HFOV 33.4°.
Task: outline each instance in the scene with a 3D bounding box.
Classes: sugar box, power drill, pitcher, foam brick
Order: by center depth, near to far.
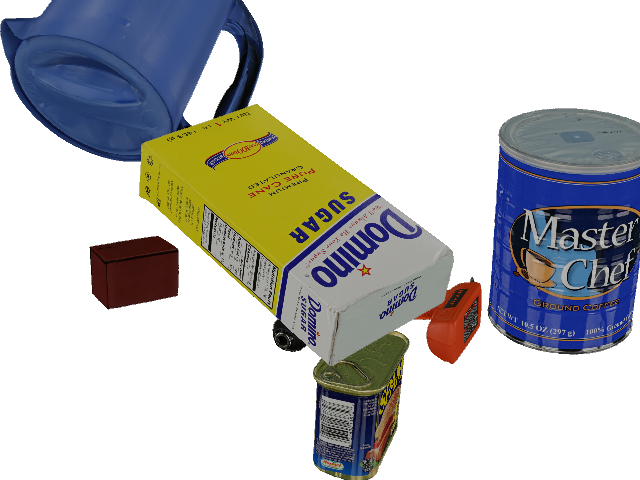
[{"bbox_3d":[-0.017,-0.011,0.616,0.093,0.048,0.176,-26,48,-36],"label":"sugar box"},{"bbox_3d":[-0.125,-0.186,0.852,0.145,0.242,0.149,5,-36,26],"label":"pitcher"},{"bbox_3d":[-0.188,0.031,1.081,0.078,0.051,0.053,-10,21,-27],"label":"foam brick"},{"bbox_3d":[0.063,0.076,1.117,0.188,0.057,0.184,11,29,24],"label":"power drill"}]

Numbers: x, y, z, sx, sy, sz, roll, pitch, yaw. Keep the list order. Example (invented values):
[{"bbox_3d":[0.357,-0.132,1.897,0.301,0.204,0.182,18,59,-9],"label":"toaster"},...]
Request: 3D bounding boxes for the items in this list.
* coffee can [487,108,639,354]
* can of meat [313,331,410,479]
[{"bbox_3d":[0.171,-0.008,0.735,0.103,0.140,0.103,-1,27,0],"label":"coffee can"},{"bbox_3d":[0.031,0.127,0.840,0.057,0.084,0.102,10,24,16],"label":"can of meat"}]
